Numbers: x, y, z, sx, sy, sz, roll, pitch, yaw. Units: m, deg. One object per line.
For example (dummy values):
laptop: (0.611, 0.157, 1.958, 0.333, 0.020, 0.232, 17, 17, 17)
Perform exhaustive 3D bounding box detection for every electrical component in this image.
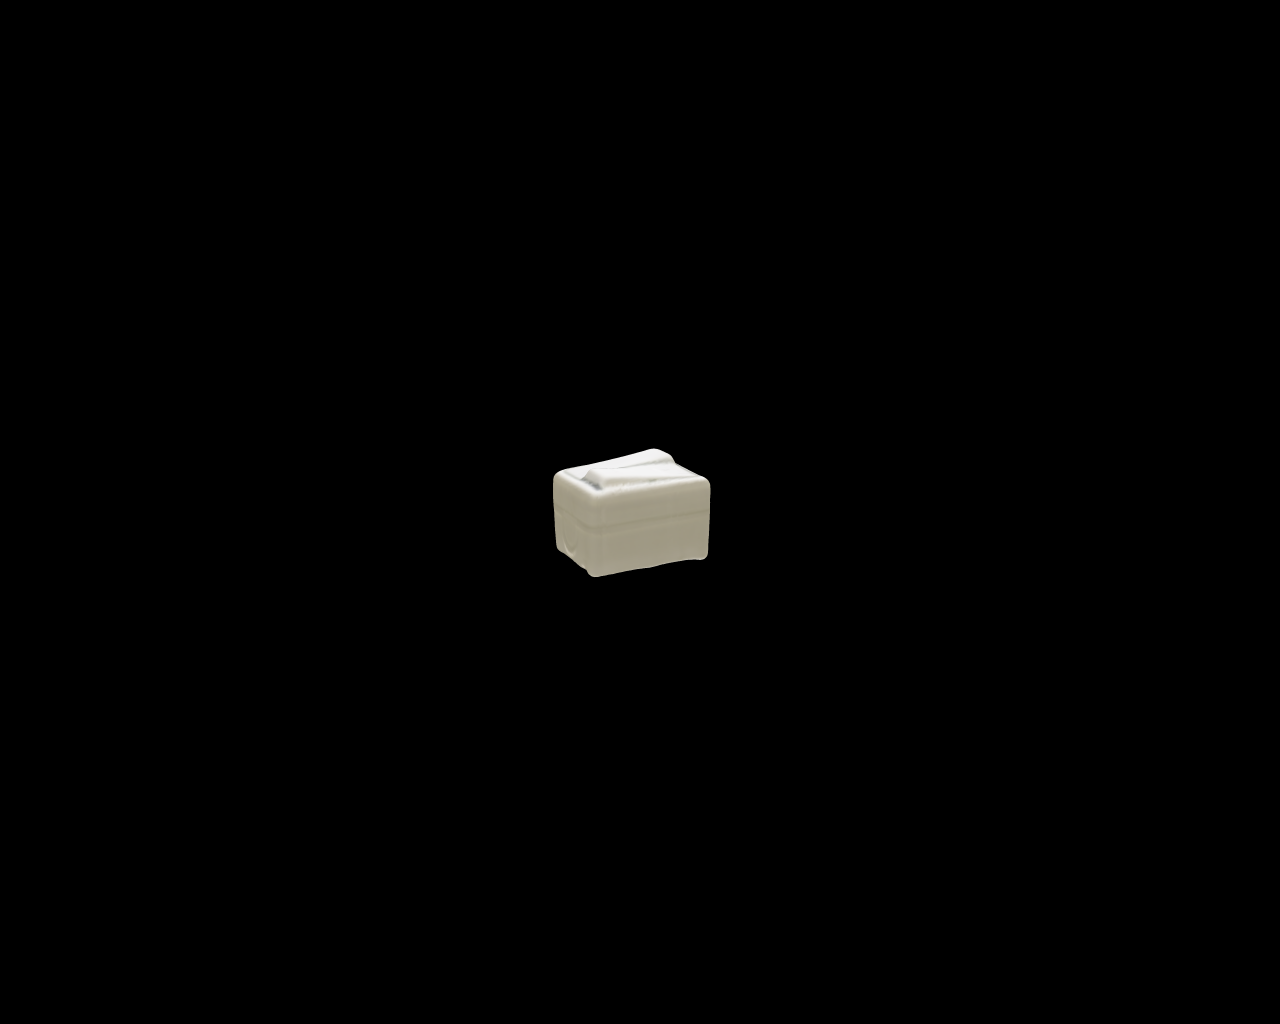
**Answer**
electrical component: (0.001, -0.003, 0.650, 0.096, 0.061, 0.062, -8, 20, -24)
